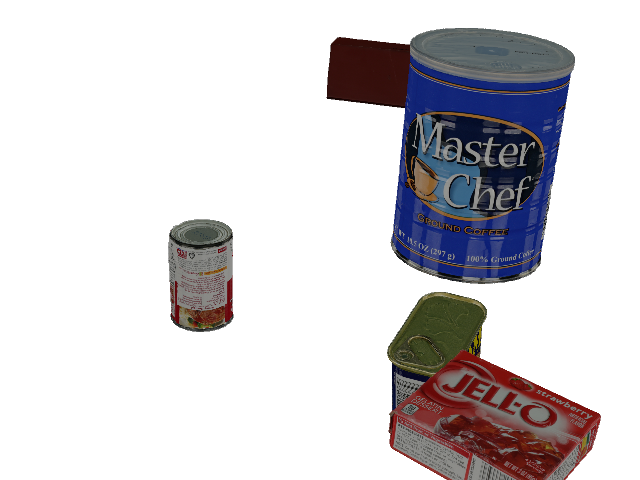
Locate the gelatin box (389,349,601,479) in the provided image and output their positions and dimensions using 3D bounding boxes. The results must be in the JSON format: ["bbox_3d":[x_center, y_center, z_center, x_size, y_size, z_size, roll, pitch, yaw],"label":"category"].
[{"bbox_3d":[0.092,0.101,0.572,0.089,0.030,0.073,25,38,31],"label":"gelatin box"}]

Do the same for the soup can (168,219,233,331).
[{"bbox_3d":[-0.127,0.036,1.136,0.068,0.102,0.068,2,25,-1],"label":"soup can"}]

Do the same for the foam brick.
[{"bbox_3d":[0.048,-0.152,0.965,0.078,0.051,0.053,8,18,9],"label":"foam brick"}]

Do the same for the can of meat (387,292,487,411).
[{"bbox_3d":[0.094,0.105,0.855,0.057,0.084,0.102,13,36,22],"label":"can of meat"}]

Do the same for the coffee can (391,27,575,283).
[{"bbox_3d":[0.103,-0.057,0.694,0.103,0.140,0.103,3,25,-2],"label":"coffee can"}]
